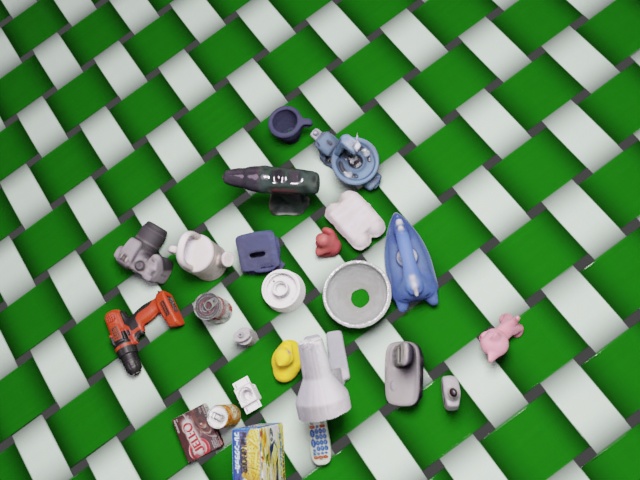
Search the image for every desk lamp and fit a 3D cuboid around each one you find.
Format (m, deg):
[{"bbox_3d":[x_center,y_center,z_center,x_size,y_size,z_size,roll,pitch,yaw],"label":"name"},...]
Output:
[{"bbox_3d":[0.002,0.305,1.303,0.118,0.214,0.203,-13,74,6],"label":"desk lamp"}]

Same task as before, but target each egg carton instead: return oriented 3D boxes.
[{"bbox_3d":[0.090,-0.052,1.457,0.107,0.069,0.150,-42,73,-3],"label":"egg carton"}]

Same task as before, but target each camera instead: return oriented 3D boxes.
[{"bbox_3d":[-0.455,0.026,1.510,0.143,0.101,0.137,28,82,15],"label":"camera"}]

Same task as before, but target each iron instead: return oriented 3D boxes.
[{"bbox_3d":[0.207,0.035,1.377,0.118,0.141,0.258,-14,74,6],"label":"iron"}]

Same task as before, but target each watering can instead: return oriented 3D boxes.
[{"bbox_3d":[-0.300,0.035,1.434,0.172,0.194,0.101,-11,74,7],"label":"watering can"}]

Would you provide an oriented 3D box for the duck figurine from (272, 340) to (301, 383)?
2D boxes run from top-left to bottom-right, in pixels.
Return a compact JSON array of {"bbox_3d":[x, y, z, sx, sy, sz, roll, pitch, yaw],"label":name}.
[{"bbox_3d":[-0.086,0.292,1.388,0.077,0.086,0.104,11,78,12],"label":"duck figurine"}]

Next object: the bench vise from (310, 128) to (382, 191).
[{"bbox_3d":[0.052,-0.214,1.427,0.207,0.220,0.121,19,79,14],"label":"bench vise"}]

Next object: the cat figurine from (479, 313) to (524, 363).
[{"bbox_3d":[0.411,0.220,1.307,0.128,0.118,0.067,-44,73,-4],"label":"cat figurine"}]

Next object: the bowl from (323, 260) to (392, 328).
[{"bbox_3d":[0.093,0.137,1.404,0.167,0.075,0.167,-2,75,9],"label":"bowl"}]

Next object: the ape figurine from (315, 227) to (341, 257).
[{"bbox_3d":[0.013,0.005,1.443,0.076,0.092,0.078,37,84,16],"label":"ape figurine"}]

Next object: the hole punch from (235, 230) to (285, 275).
[{"bbox_3d":[-0.153,0.033,1.464,0.108,0.091,0.101,-10,74,7],"label":"hole punch"}]

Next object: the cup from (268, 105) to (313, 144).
[{"bbox_3d":[-0.071,-0.300,1.535,0.117,0.095,0.092,0,75,10],"label":"cup"}]

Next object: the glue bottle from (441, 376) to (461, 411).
[{"bbox_3d":[0.291,0.339,1.267,0.037,0.173,0.078,-5,75,9],"label":"glue bottle"}]

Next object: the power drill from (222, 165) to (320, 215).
[{"bbox_3d":[-0.107,-0.127,1.436,0.229,0.208,0.075,-1,75,9],"label":"power drill"}]

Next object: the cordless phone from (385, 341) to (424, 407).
[{"bbox_3d":[0.188,0.299,1.288,0.094,0.185,0.147,-3,75,9],"label":"cordless phone"}]
